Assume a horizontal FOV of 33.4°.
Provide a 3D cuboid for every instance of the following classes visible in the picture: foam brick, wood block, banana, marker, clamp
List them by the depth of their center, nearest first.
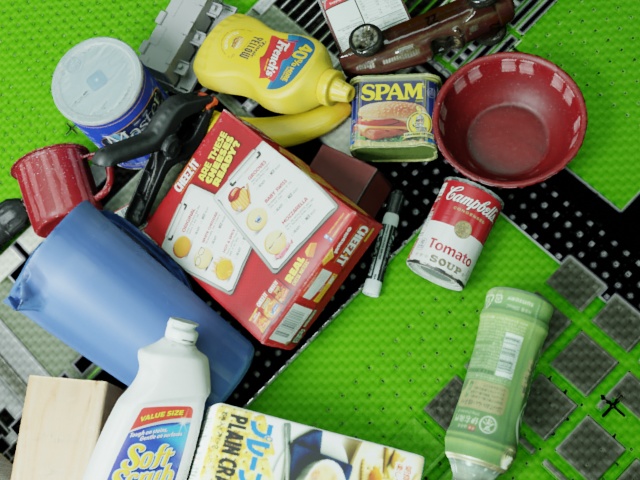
[{"bbox_3d":[-0.262,0.253,1.109,0.090,0.090,0.206,3,73,12],"label":"wood block"},{"bbox_3d":[0.070,0.002,1.156,0.020,0.020,0.121,12,76,15],"label":"marker"},{"bbox_3d":[0.028,-0.061,1.159,0.078,0.053,0.051,27,83,30],"label":"foam brick"},{"bbox_3d":[-0.178,-0.107,1.164,0.039,0.120,0.171,26,73,22],"label":"clamp"},{"bbox_3d":[-0.064,-0.134,1.216,0.198,0.037,0.069,6,74,13],"label":"banana"}]

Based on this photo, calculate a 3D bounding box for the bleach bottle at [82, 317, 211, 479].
[{"bbox_3d":[-0.170,0.195,1.012,0.102,0.068,0.251,15,92,-17],"label":"bleach bottle"}]

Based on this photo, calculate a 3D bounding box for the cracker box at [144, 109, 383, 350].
[{"bbox_3d":[-0.063,-0.012,1.123,0.214,0.072,0.164,40,99,33],"label":"cracker box"}]

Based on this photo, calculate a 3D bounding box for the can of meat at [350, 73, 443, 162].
[{"bbox_3d":[0.083,-0.133,1.177,0.102,0.057,0.084,0,75,11],"label":"can of meat"}]

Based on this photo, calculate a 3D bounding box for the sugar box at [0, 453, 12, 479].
[{"bbox_3d":[-0.388,0.227,1.142,0.176,0.093,0.048,33,82,20],"label":"sugar box"}]

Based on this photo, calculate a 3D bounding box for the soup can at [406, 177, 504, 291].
[{"bbox_3d":[0.141,-0.006,1.119,0.068,0.068,0.102,24,80,17],"label":"soup can"}]

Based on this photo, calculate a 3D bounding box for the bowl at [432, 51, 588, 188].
[{"bbox_3d":[0.202,-0.119,1.143,0.162,0.055,0.162,-3,68,7],"label":"bowl"}]

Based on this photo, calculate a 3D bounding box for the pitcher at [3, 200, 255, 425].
[{"bbox_3d":[-0.187,0.075,1.103,0.243,0.145,0.149,38,78,-6],"label":"pitcher"}]

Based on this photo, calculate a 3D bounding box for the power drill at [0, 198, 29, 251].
[{"bbox_3d":[-0.450,-0.038,1.255,0.184,0.057,0.188,-36,69,-1],"label":"power drill"}]

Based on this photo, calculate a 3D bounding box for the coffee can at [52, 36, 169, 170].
[{"bbox_3d":[-0.225,-0.151,1.200,0.103,0.140,0.103,-3,72,10],"label":"coffee can"}]

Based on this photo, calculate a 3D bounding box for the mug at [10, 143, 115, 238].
[{"bbox_3d":[-0.284,-0.058,1.210,0.117,0.093,0.081,-23,75,10],"label":"mug"}]

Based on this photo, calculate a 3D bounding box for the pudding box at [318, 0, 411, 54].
[{"bbox_3d":[0.051,-0.266,1.234,0.090,0.039,0.113,-21,72,2],"label":"pudding box"}]

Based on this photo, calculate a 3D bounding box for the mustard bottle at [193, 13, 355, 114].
[{"bbox_3d":[-0.044,-0.191,1.201,0.192,0.058,0.096,24,66,28],"label":"mustard bottle"}]

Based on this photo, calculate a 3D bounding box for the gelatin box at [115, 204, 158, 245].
[{"bbox_3d":[-0.223,0.006,1.210,0.089,0.030,0.073,-29,68,1],"label":"gelatin box"}]
